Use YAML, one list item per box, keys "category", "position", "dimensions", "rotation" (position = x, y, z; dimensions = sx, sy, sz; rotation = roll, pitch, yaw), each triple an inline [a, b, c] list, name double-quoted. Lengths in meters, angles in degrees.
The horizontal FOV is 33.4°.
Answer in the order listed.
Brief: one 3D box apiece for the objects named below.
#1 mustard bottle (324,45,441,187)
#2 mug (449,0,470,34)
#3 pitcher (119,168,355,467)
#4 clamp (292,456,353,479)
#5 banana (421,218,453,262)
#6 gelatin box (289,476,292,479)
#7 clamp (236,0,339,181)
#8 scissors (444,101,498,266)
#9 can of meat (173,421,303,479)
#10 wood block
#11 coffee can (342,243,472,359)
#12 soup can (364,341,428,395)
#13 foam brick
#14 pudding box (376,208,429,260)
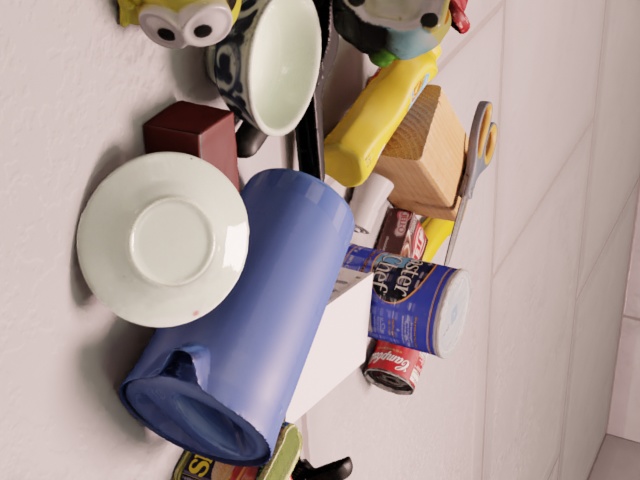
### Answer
- category: "mustard bottle"
  position: [0.071, -0.148, 1.101]
  dimensions: [0.191, 0.058, 0.096]
  rotation: [-56, 178, -16]
- category: "mug"
  position: [0.122, -0.267, 1.151]
  dimensions: [0.093, 0.117, 0.081]
  rotation: [-42, 160, 5]
- category: "pitcher"
  position: [-0.058, 0.065, 0.915]
  dimensions: [0.145, 0.149, 0.242]
  rotation: [38, 56, -19]
- category: "clamp"
  position: [-0.028, 0.242, 1.128]
  dimensions: [0.039, 0.120, 0.172]
  rotation: [-27, 151, -35]
- category: "banana"
  position: [0.148, 0.007, 1.437]
  dimensions: [0.197, 0.037, 0.070]
  rotation: [-44, 139, -51]
- category: "gelatin box"
  position: [-0.076, 0.252, 1.028]
  dimensions: [0.089, 0.073, 0.030]
  rotation: [-59, 151, -35]
- category: "clamp"
  position: [-0.015, -0.150, 0.996]
  dimensions: [0.164, 0.036, 0.210]
  rotation: [36, 67, -64]
- category: "scissors"
  position: [0.183, -0.065, 1.279]
  dimensions: [0.096, 0.016, 0.202]
  rotation: [4, 98, -66]
- category: "can of meat"
  position: [-0.075, 0.207, 0.995]
  dimensions: [0.102, 0.084, 0.057]
  rotation: [-61, 152, -30]
- category: "wood block"
  position: [0.114, -0.101, 1.242]
  dimensions: [0.206, 0.090, 0.091]
  rotation: [43, 62, -63]
- category: "coffee can"
  position: [0.088, 0.068, 1.209]
  dimensions: [0.102, 0.140, 0.103]
  rotation: [-41, 138, -52]
- category: "soup can"
  position: [0.106, 0.140, 1.376]
  dimensions: [0.102, 0.069, 0.068]
  rotation: [-66, 154, -24]
- category: "foam brick"
  position: [-0.100, -0.063, 0.838]
  dimensions: [0.051, 0.053, 0.078]
  rotation: [-46, 143, -48]
- category: "pudding box"
  position: [0.097, 0.028, 1.332]
  dimensions: [0.113, 0.039, 0.090]
  rotation: [-69, 155, -16]
